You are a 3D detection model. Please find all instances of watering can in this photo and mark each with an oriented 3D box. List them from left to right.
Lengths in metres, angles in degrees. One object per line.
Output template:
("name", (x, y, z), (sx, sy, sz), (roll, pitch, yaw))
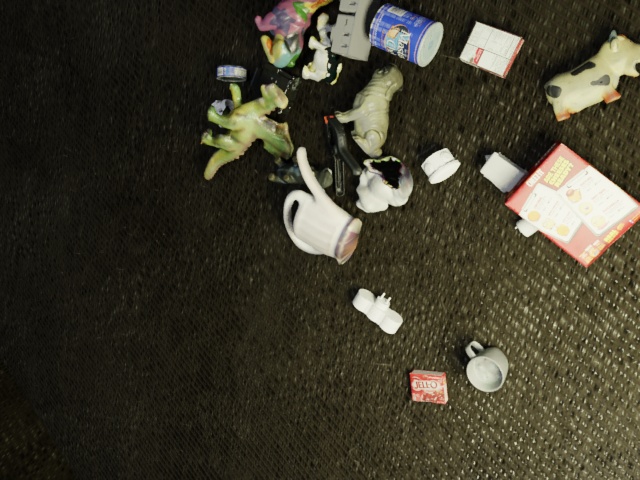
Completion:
("watering can", (0.004, -0.067, 1.322), (0.225, 0.106, 0.339), (29, 142, 15))

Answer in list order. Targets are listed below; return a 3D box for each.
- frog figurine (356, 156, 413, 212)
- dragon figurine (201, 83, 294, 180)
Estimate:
("frog figurine", (0.159, -0.128, 1.295), (0.138, 0.125, 0.156), (30, 147, 14))
("dragon figurine", (-0.194, -0.280, 1.445), (0.243, 0.125, 0.401), (28, 134, 5))
